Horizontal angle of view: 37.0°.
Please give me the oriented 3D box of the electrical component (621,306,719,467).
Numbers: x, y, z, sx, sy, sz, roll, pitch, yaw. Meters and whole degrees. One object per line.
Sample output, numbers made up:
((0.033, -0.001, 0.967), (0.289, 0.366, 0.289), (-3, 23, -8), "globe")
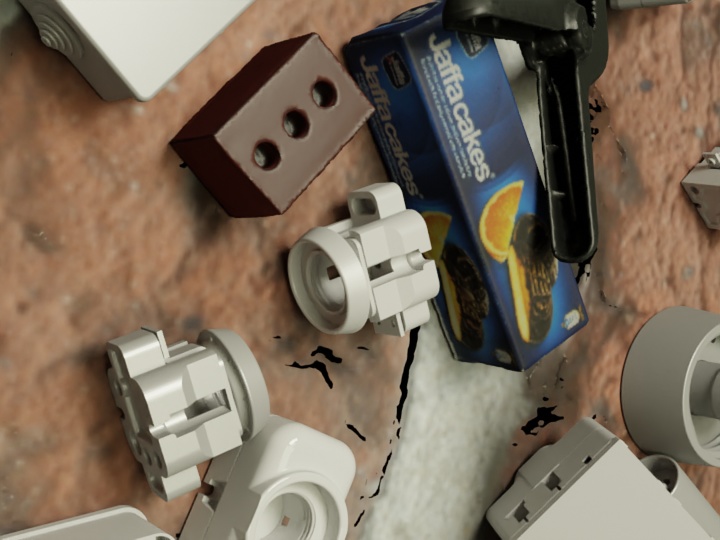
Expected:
((0.235, 0.080, 0.721), (0.108, 0.060, 0.108), (-3, 95, -34), "electrical component")

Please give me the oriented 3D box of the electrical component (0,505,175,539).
((-0.124, 0.172, 0.488), (0.078, 0.057, 0.113), (-9, 98, -33), "electrical component")

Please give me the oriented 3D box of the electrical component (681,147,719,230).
((0.260, -0.062, 0.738), (0.055, 0.048, 0.066), (-46, 116, -14), "electrical component")

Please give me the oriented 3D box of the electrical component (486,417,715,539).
((0.161, 0.174, 0.650), (0.089, 0.062, 0.150), (-44, 102, -1), "electrical component")

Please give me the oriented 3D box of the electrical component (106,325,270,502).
((-0.080, 0.061, 0.511), (0.057, 0.058, 0.078), (-21, 104, -28), "electrical component")

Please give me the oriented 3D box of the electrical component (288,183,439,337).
((0.000, 0.000, 0.561), (0.057, 0.058, 0.078), (-22, 105, -34), "electrical component")

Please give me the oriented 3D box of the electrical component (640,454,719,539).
((0.202, 0.177, 0.715), (0.077, 0.043, 0.079), (48, 68, -26), "electrical component")

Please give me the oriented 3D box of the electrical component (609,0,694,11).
((0.182, -0.214, 0.662), (0.062, 0.061, 0.096), (-31, 116, -44), "electrical component")

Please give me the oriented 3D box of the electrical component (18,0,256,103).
((-0.105, -0.135, 0.486), (0.099, 0.048, 0.099), (-49, 117, -21), "electrical component")

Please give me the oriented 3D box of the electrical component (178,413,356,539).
((-0.045, 0.123, 0.536), (0.054, 0.059, 0.095), (29, 77, -32), "electrical component")
